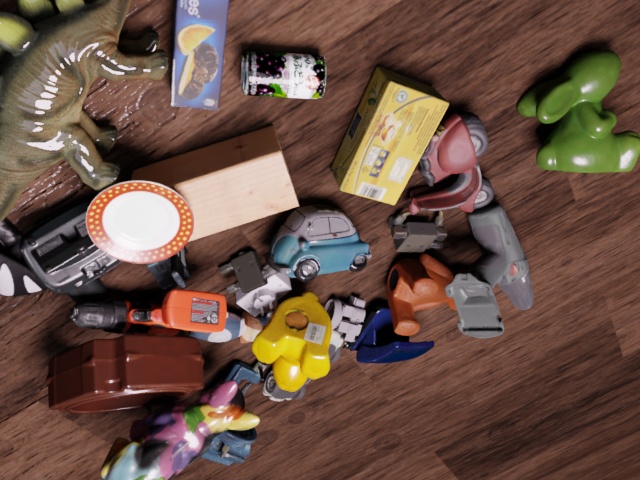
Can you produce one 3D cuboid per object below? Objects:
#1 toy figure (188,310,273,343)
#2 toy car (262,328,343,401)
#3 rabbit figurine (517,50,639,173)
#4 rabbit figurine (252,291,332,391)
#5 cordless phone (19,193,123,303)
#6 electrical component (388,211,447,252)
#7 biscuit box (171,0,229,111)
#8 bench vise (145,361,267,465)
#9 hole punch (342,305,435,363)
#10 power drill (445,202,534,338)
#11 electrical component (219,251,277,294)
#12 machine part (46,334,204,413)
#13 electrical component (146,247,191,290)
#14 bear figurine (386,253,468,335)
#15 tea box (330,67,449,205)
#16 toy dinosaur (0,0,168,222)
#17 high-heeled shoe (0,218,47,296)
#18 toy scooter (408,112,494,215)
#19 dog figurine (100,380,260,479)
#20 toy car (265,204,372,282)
[{"bbox_3d":[-0.146,0.148,0.924,0.154,0.058,0.064,8,161,-21],"label":"toy figure"},{"bbox_3d":[-0.033,0.234,1.012,0.073,0.056,0.201,23,118,-34],"label":"toy car"},{"bbox_3d":[0.377,-0.191,0.791,0.159,0.121,0.170,0,107,-5],"label":"rabbit figurine"},{"bbox_3d":[-0.046,0.174,0.893,0.122,0.162,0.173,7,130,-1],"label":"rabbit figurine"},{"bbox_3d":[-0.328,0.033,0.789,0.146,0.089,0.184,-34,151,-17],"label":"cordless phone"},{"bbox_3d":[0.162,-0.015,0.890,0.102,0.045,0.078,-1,154,-10],"label":"electrical component"},{"bbox_3d":[-0.140,-0.258,0.627,0.059,0.063,0.202,2,125,-17],"label":"biscuit box"},{"bbox_3d":[-0.193,0.316,0.999,0.223,0.129,0.240,35,91,-21],"label":"bench vise"},{"bbox_3d":[0.131,0.190,0.986,0.142,0.092,0.115,5,128,-41],"label":"hole punch"},{"bbox_3d":[0.290,0.068,0.881,0.086,0.207,0.231,-5,117,44],"label":"power drill"},{"bbox_3d":[-0.113,0.048,0.857,0.094,0.063,0.021,-23,170,15],"label":"electrical component"},{"bbox_3d":[-0.301,0.215,0.848,0.201,0.087,0.201,-24,154,33],"label":"machine part"},{"bbox_3d":[-0.223,0.032,0.780,0.048,0.119,0.074,-23,129,0],"label":"electrical component"},{"bbox_3d":[0.217,0.097,0.931,0.196,0.132,0.120,14,117,-15],"label":"bear figurine"},{"bbox_3d":[0.094,-0.144,0.762,0.098,0.068,0.169,14,119,-23],"label":"tea box"},{"bbox_3d":[-0.324,-0.140,0.613,0.198,0.105,0.471,21,108,-37],"label":"toy dinosaur"},{"bbox_3d":[-0.423,-0.021,0.720,0.145,0.086,0.248,12,126,-25],"label":"high-heeled shoe"},{"bbox_3d":[0.189,-0.100,0.815,0.135,0.075,0.183,-22,132,4],"label":"toy scooter"},{"bbox_3d":[-0.209,0.309,0.849,0.219,0.191,0.108,-29,98,12],"label":"dog figurine"},{"bbox_3d":[-0.002,-0.002,0.823,0.162,0.109,0.102,-7,109,-19],"label":"toy car"}]
